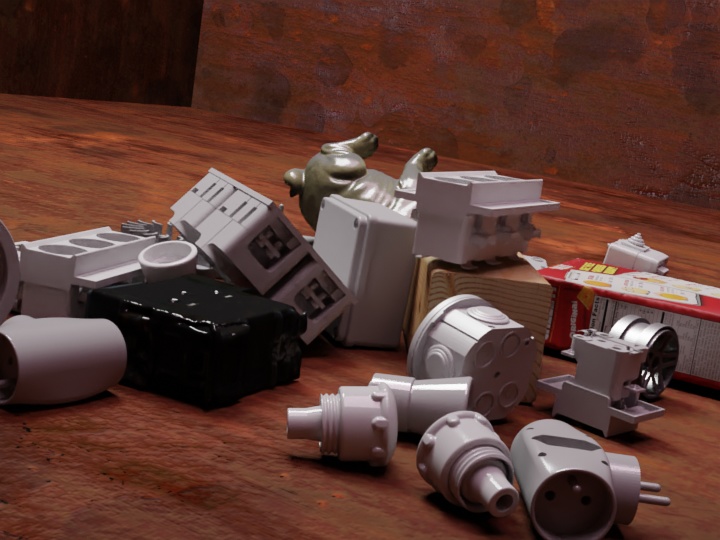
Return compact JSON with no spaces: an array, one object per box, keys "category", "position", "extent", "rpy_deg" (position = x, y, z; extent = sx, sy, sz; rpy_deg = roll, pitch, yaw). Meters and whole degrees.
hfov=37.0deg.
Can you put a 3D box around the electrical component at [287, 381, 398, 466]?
[{"category":"electrical component","position":[-0.011,0.088,0.613],"extent":[0.062,0.048,0.048],"rpy_deg":[1,11,-5]}]

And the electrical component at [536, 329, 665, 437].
[{"category":"electrical component","position":[0.170,0.078,0.754],"extent":[0.081,0.063,0.042],"rpy_deg":[19,16,41]}]

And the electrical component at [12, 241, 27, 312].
[{"category":"electrical component","position":[-0.276,0.005,0.838],"extent":[0.064,0.042,0.081],"rpy_deg":[14,12,18]}]

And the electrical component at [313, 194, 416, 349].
[{"category":"electrical component","position":[0.000,0.000,0.904],"extent":[0.056,0.108,0.109],"rpy_deg":[7,11,-21]}]

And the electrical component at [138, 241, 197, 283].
[{"category":"electrical component","position":[-0.142,0.016,0.817],"extent":[0.044,0.065,0.044],"rpy_deg":[-3,27,2]}]

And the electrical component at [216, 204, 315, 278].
[{"category":"electrical component","position":[-0.092,-0.031,1.083],"extent":[0.138,0.073,0.052],"rpy_deg":[2,13,-32]}]

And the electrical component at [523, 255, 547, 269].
[{"category":"electrical component","position":[0.148,0.013,1.104],"extent":[0.100,0.048,0.099],"rpy_deg":[12,16,3]}]

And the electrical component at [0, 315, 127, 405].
[{"category":"electrical component","position":[-0.198,0.050,0.657],"extent":[0.079,0.043,0.077],"rpy_deg":[16,13,37]}]

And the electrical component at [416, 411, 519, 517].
[{"category":"electrical component","position":[0.062,0.107,0.568],"extent":[0.048,0.048,0.062],"rpy_deg":[4,18,-24]}]

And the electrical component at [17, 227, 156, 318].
[{"category":"electrical component","position":[-0.207,0.007,0.820],"extent":[0.079,0.063,0.121],"rpy_deg":[11,11,15]}]

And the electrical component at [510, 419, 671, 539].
[{"category":"electrical component","position":[0.124,0.115,0.574],"extent":[0.079,0.043,0.077],"rpy_deg":[8,11,-2]}]

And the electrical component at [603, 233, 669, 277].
[{"category":"electrical component","position":[0.276,0.011,1.090],"extent":[0.061,0.096,0.062],"rpy_deg":[22,15,22]}]

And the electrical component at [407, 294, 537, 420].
[{"category":"electrical component","position":[0.076,0.061,0.725],"extent":[0.080,0.080,0.051],"rpy_deg":[0,19,-38]}]

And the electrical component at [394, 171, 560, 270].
[{"category":"electrical component","position":[0.089,-0.040,0.811],"extent":[0.079,0.063,0.121],"rpy_deg":[14,12,31]}]

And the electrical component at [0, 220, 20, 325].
[{"category":"electrical component","position":[-0.283,0.000,0.697],"extent":[0.108,0.108,0.060],"rpy_deg":[2,7,-33]}]

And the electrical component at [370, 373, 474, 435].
[{"category":"electrical component","position":[0.036,0.085,0.672],"extent":[0.065,0.044,0.044],"rpy_deg":[6,10,11]}]

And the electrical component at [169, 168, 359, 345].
[{"category":"electrical component","position":[-0.087,-0.013,0.878],"extent":[0.105,0.060,0.186],"rpy_deg":[50,-8,-24]}]
